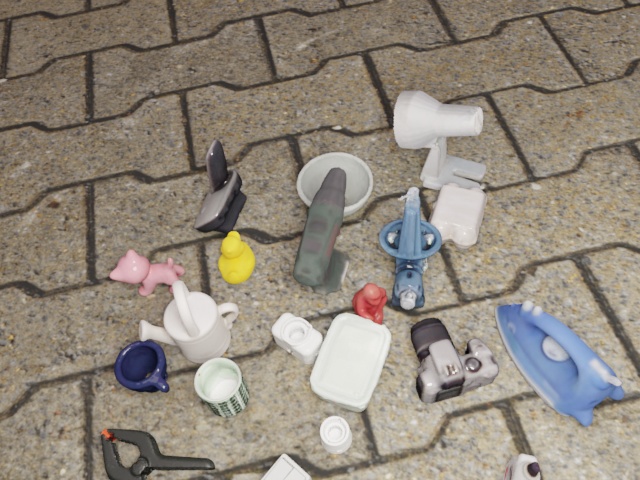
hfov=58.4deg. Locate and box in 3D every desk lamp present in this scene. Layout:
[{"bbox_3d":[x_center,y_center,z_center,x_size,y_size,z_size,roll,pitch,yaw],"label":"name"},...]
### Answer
[{"bbox_3d":[0.259,-0.212,1.221,0.202,0.214,0.118,17,60,16],"label":"desk lamp"}]

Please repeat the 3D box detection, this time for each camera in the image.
[{"bbox_3d":[0.228,0.202,1.022,0.143,0.101,0.136,-16,57,-5],"label":"camera"}]

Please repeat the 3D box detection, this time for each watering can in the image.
[{"bbox_3d":[-0.239,0.149,1.045,0.173,0.194,0.100,-36,61,-17],"label":"watering can"}]

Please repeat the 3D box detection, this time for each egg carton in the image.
[{"bbox_3d":[0.286,-0.052,1.201,0.107,0.069,0.150,14,59,14],"label":"egg carton"}]

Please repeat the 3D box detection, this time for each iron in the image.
[{"bbox_3d":[0.405,0.183,0.992,0.119,0.141,0.257,-32,60,-15],"label":"iron"}]

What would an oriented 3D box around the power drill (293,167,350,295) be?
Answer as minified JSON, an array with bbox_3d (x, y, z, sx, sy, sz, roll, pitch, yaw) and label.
[{"bbox_3d":[0.010,0.004,1.107,0.075,0.209,0.230,11,59,13],"label":"power drill"}]

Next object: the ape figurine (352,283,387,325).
[{"bbox_3d":[0.097,0.115,1.096,0.078,0.092,0.076,-38,61,-18],"label":"ape figurine"}]

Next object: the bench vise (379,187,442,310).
[{"bbox_3d":[0.181,0.017,1.075,0.121,0.220,0.207,-12,57,-2],"label":"bench vise"}]

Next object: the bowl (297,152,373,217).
[{"bbox_3d":[0.035,-0.108,1.258,0.167,0.075,0.167,-2,57,4],"label":"bowl"}]

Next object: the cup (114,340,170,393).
[{"bbox_3d":[-0.306,0.249,1.046,0.117,0.095,0.092,33,66,24],"label":"cup"}]

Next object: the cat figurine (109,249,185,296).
[{"bbox_3d":[-0.351,0.060,1.160,0.127,0.118,0.067,-8,56,1],"label":"cat figurine"}]

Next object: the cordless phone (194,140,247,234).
[{"bbox_3d":[-0.229,-0.112,1.220,0.094,0.185,0.147,7,58,11],"label":"cordless phone"}]

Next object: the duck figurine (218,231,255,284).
[{"bbox_3d":[-0.178,0.031,1.181,0.077,0.086,0.104,-3,57,4],"label":"duck figurine"}]

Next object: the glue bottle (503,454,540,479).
[{"bbox_3d":[0.308,0.360,0.867,0.037,0.173,0.078,9,58,11],"label":"glue bottle"}]
